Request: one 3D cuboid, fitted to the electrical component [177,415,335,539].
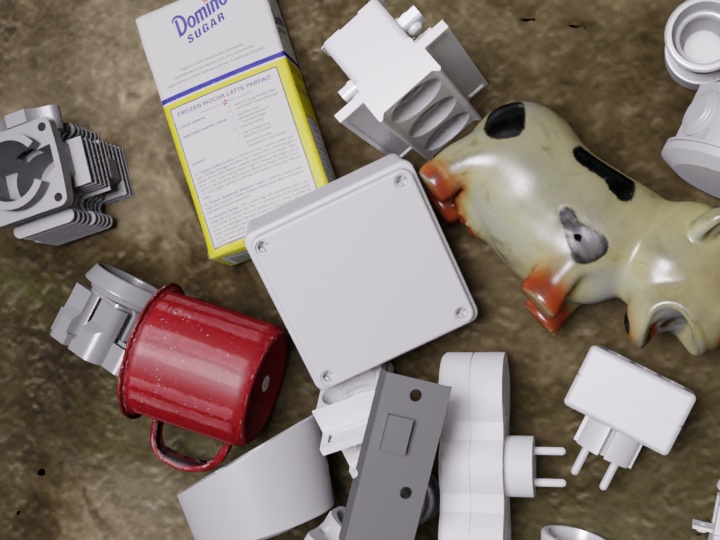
[{"bbox_3d":[-0.065,0.134,0.676,0.099,0.099,0.064,-17,88,14],"label":"electrical component"}]

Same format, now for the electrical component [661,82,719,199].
[{"bbox_3d":[0.220,-0.070,0.618,0.080,0.080,0.051,25,88,15],"label":"electrical component"}]

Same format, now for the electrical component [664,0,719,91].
[{"bbox_3d":[0.204,-0.133,0.638,0.045,0.055,0.045,-1,86,16],"label":"electrical component"}]

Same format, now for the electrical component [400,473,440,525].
[{"bbox_3d":[0.030,0.142,0.666,0.035,0.061,0.035,-1,86,15],"label":"electrical component"}]

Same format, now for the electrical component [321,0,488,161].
[{"bbox_3d":[0.027,-0.113,0.652,0.079,0.121,0.063,-40,75,10],"label":"electrical component"}]

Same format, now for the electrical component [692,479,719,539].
[{"bbox_3d":[0.228,0.145,0.621,0.066,0.048,0.055,10,97,16],"label":"electrical component"}]

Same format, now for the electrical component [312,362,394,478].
[{"bbox_3d":[0.005,0.095,0.671,0.042,0.081,0.063,-21,110,14],"label":"electrical component"}]

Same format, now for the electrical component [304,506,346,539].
[{"bbox_3d":[0.029,0.213,0.647,0.150,0.089,0.061,33,95,15],"label":"electrical component"}]

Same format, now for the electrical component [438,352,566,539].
[{"bbox_3d":[0.088,0.119,0.654,0.074,0.052,0.138,-1,82,13],"label":"electrical component"}]

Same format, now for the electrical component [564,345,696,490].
[{"bbox_3d":[0.153,0.093,0.643,0.066,0.047,0.076,27,94,16],"label":"electrical component"}]

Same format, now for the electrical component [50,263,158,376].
[{"bbox_3d":[-0.167,0.032,0.728,0.078,0.058,0.057,28,91,35],"label":"electrical component"}]

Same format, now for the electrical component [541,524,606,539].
[{"bbox_3d":[0.125,0.192,0.649,0.044,0.044,0.065,13,95,16],"label":"electrical component"}]

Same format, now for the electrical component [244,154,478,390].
[{"bbox_3d":[0.000,0.000,0.659,0.109,0.056,0.108,-25,105,1],"label":"electrical component"}]
